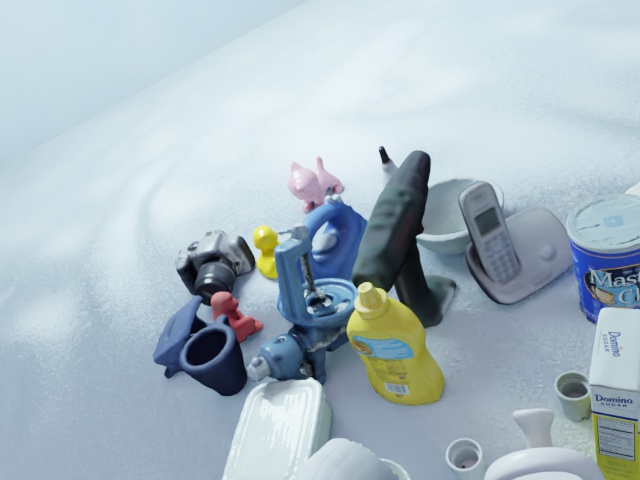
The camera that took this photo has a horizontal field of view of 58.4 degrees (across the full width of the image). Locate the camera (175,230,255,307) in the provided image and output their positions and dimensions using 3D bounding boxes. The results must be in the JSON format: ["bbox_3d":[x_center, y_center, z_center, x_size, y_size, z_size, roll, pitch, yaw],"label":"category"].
[{"bbox_3d":[-0.210,0.056,1.079,0.143,0.101,0.137,-15,35,15],"label":"camera"}]

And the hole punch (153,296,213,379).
[{"bbox_3d":[-0.231,0.161,0.960,0.101,0.091,0.108,-15,35,16],"label":"hole punch"}]

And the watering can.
[{"bbox_3d":[0.196,0.230,0.496,0.101,0.194,0.172,-25,34,2],"label":"watering can"}]

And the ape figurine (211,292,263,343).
[{"bbox_3d":[-0.149,0.124,0.955,0.076,0.092,0.077,-29,34,-5],"label":"ape figurine"}]

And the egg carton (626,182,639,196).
[{"bbox_3d":[0.490,-0.035,0.776,0.150,0.070,0.107,-6,39,27],"label":"egg carton"}]

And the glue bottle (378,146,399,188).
[{"bbox_3d":[0.132,-0.089,0.987,0.037,0.173,0.078,6,45,38],"label":"glue bottle"}]

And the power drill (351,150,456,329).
[{"bbox_3d":[0.127,0.015,0.818,0.075,0.209,0.230,2,43,35],"label":"power drill"}]

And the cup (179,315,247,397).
[{"bbox_3d":[-0.149,0.182,0.875,0.091,0.095,0.118,-11,36,20],"label":"cup"}]

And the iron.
[{"bbox_3d":[0.009,0.003,0.971,0.118,0.142,0.259,1,42,34],"label":"iron"}]

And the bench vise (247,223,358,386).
[{"bbox_3d":[-0.021,0.099,0.790,0.121,0.220,0.208,1,42,34],"label":"bench vise"}]

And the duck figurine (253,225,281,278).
[{"bbox_3d":[-0.094,0.015,1.073,0.077,0.086,0.104,-26,34,0],"label":"duck figurine"}]

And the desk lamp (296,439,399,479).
[{"bbox_3d":[0.008,0.309,0.494,0.117,0.214,0.203,13,50,43],"label":"desk lamp"}]

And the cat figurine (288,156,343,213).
[{"bbox_3d":[-0.019,-0.120,1.178,0.067,0.118,0.128,3,43,36],"label":"cat figurine"}]

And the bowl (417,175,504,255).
[{"bbox_3d":[0.222,-0.029,0.937,0.167,0.075,0.167,-17,35,13],"label":"bowl"}]

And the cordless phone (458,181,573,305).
[{"bbox_3d":[0.266,-0.015,0.789,0.148,0.185,0.094,-32,34,-9],"label":"cordless phone"}]
